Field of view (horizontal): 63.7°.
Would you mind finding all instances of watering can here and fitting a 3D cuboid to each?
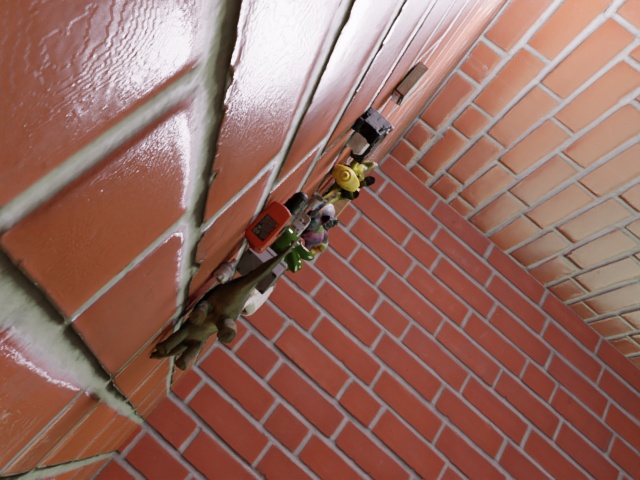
[{"bbox_3d":[-0.251,0.200,1.971,0.229,0.104,0.341,-49,179,-38],"label":"watering can"}]

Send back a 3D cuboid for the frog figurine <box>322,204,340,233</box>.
[{"bbox_3d":[0.007,-0.112,2.220,0.135,0.122,0.163,-60,-152,32],"label":"frog figurine"}]

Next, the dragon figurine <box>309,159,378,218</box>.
[{"bbox_3d":[0.073,-0.189,1.901,0.415,0.122,0.240,-39,-177,-21],"label":"dragon figurine"}]
